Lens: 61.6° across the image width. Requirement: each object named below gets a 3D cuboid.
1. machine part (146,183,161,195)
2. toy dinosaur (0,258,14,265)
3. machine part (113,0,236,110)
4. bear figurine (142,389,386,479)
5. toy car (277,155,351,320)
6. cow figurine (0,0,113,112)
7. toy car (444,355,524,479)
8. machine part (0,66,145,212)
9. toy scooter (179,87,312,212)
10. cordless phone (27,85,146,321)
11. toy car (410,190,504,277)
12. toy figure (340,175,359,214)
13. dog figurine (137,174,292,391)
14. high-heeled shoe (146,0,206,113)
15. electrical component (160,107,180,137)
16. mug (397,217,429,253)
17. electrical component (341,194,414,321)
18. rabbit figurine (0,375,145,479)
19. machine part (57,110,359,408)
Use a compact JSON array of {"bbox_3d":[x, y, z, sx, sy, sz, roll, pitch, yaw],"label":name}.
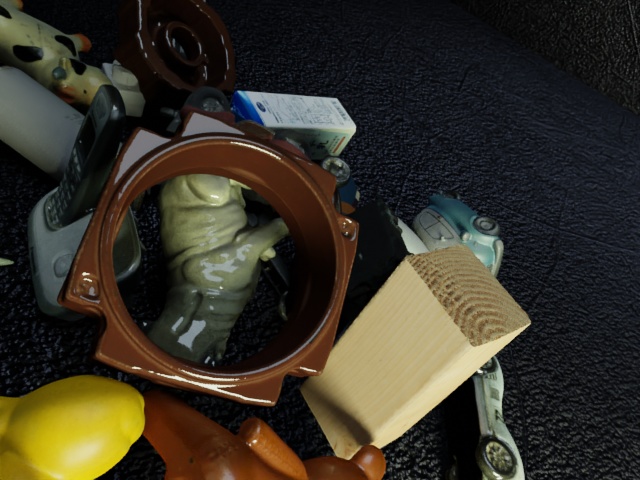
[{"bbox_3d":[-0.169,-0.091,0.675,0.139,0.039,0.084,-18,38,-41],"label":"machine part"},{"bbox_3d":[-0.417,0.053,0.298,0.192,0.131,0.405,39,31,8],"label":"toy dinosaur"},{"bbox_3d":[-0.192,-0.258,0.730,0.179,0.056,0.179,22,60,-46],"label":"machine part"},{"bbox_3d":[-0.044,0.194,0.412,0.132,0.120,0.195,7,-13,39],"label":"bear figurine"},{"bbox_3d":[-0.001,-0.002,0.588,0.053,0.089,0.202,16,59,-12],"label":"toy car"},{"bbox_3d":[-0.350,-0.225,0.676,0.195,0.085,0.127,31,31,-5],"label":"cow figurine"},{"bbox_3d":[0.168,0.194,0.572,0.056,0.073,0.202,20,39,-10],"label":"toy car"},{"bbox_3d":[-0.292,-0.114,0.594,0.243,0.079,0.079,35,37,6],"label":"machine part"},{"bbox_3d":[-0.090,-0.088,0.641,0.183,0.075,0.135,26,59,-30],"label":"toy scooter"},{"bbox_3d":[-0.196,-0.031,0.482,0.088,0.184,0.147,4,45,-38],"label":"cordless phone"},{"bbox_3d":[0.184,0.000,0.784,0.103,0.109,0.162,-12,44,-21],"label":"toy car"},{"bbox_3d":[0.025,-0.044,0.754,0.064,0.057,0.154,-12,44,13],"label":"toy figure"},{"bbox_3d":[-0.125,0.020,0.499,0.172,0.121,0.190,39,54,-2],"label":"dog figurine"},{"bbox_3d":[-0.207,-0.293,0.794,0.086,0.145,0.249,7,36,-8],"label":"high-heeled shoe"},{"bbox_3d":[-0.169,-0.144,0.694,0.094,0.021,0.063,19,50,4],"label":"electrical component"},{"bbox_3d":[0.098,0.021,0.716,0.107,0.081,0.110,34,31,-13],"label":"mug"},{"bbox_3d":[0.039,0.025,0.631,0.058,0.134,0.115,44,20,-43],"label":"electrical component"},{"bbox_3d":[-0.186,0.158,0.332,0.163,0.121,0.173,19,54,19],"label":"rabbit figurine"},{"bbox_3d":[-0.079,0.017,0.425,0.201,0.087,0.201,22,69,-20],"label":"machine part"}]
